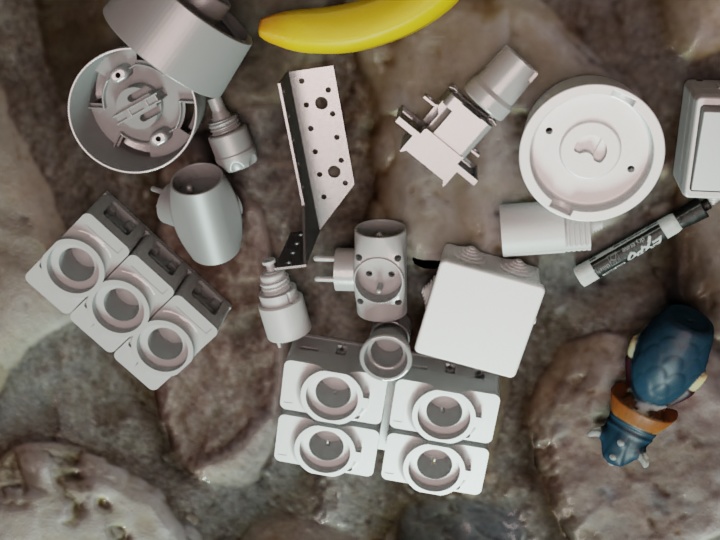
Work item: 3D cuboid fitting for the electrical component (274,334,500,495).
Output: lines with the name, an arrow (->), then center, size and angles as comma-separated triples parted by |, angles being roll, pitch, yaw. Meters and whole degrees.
electrical component -> 0.024, 0.129, 0.954 | 0.186, 0.060, 0.105 | 9, 114, 3

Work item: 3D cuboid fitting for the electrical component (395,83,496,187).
electrical component -> 0.070, -0.109, 0.853 | 0.081, 0.042, 0.063 | 38, 111, -10

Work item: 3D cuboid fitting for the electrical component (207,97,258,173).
electrical component -> -0.108, -0.112, 0.877 | 0.035, 0.035, 0.061 | -15, 109, 13

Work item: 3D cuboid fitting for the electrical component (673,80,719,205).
electrical component -> 0.279, -0.092, 0.824 | 0.062, 0.061, 0.096 | 3, 114, 6

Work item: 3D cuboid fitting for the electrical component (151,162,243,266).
electrical component -> -0.142, -0.051, 0.900 | 0.079, 0.044, 0.077 | 19, 139, 27

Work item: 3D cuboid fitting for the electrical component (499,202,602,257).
electrical component -> 0.156, -0.035, 0.874 | 0.081, 0.043, 0.043 | -4, 113, 9

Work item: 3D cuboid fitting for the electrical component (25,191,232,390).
electrical component -> -0.200, 0.021, 0.932 | 0.150, 0.061, 0.089 | 44, 111, -12

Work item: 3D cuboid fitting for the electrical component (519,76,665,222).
electrical component -> 0.177, -0.098, 0.834 | 0.108, 0.060, 0.108 | 3, 114, 6

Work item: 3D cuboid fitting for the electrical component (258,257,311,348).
electrical component -> -0.069, 0.027, 0.930 | 0.040, 0.040, 0.078 | -10, 112, 11

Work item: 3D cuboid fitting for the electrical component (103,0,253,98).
electrical component -> -0.131, -0.188, 0.810 | 0.108, 0.108, 0.060 | 38, 107, -10

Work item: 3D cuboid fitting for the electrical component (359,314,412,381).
electrical component -> 0.025, 0.060, 0.920 | 0.044, 0.065, 0.044 | 3, 114, 6

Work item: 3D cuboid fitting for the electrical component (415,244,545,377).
electrical component -> 0.100, 0.032, 0.907 | 0.100, 0.048, 0.099 | 15, 114, 0

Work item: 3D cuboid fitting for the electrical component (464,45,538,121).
electrical component -> 0.110, -0.145, 0.834 | 0.040, 0.040, 0.046 | 39, 107, -10

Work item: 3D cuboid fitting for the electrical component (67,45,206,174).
electrical component -> -0.175, -0.132, 0.859 | 0.099, 0.064, 0.099 | 5, 116, 9

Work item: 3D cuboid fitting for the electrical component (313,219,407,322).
electrical component -> 0.000, 0.000, 0.908 | 0.079, 0.044, 0.077 | 1, 114, 7
